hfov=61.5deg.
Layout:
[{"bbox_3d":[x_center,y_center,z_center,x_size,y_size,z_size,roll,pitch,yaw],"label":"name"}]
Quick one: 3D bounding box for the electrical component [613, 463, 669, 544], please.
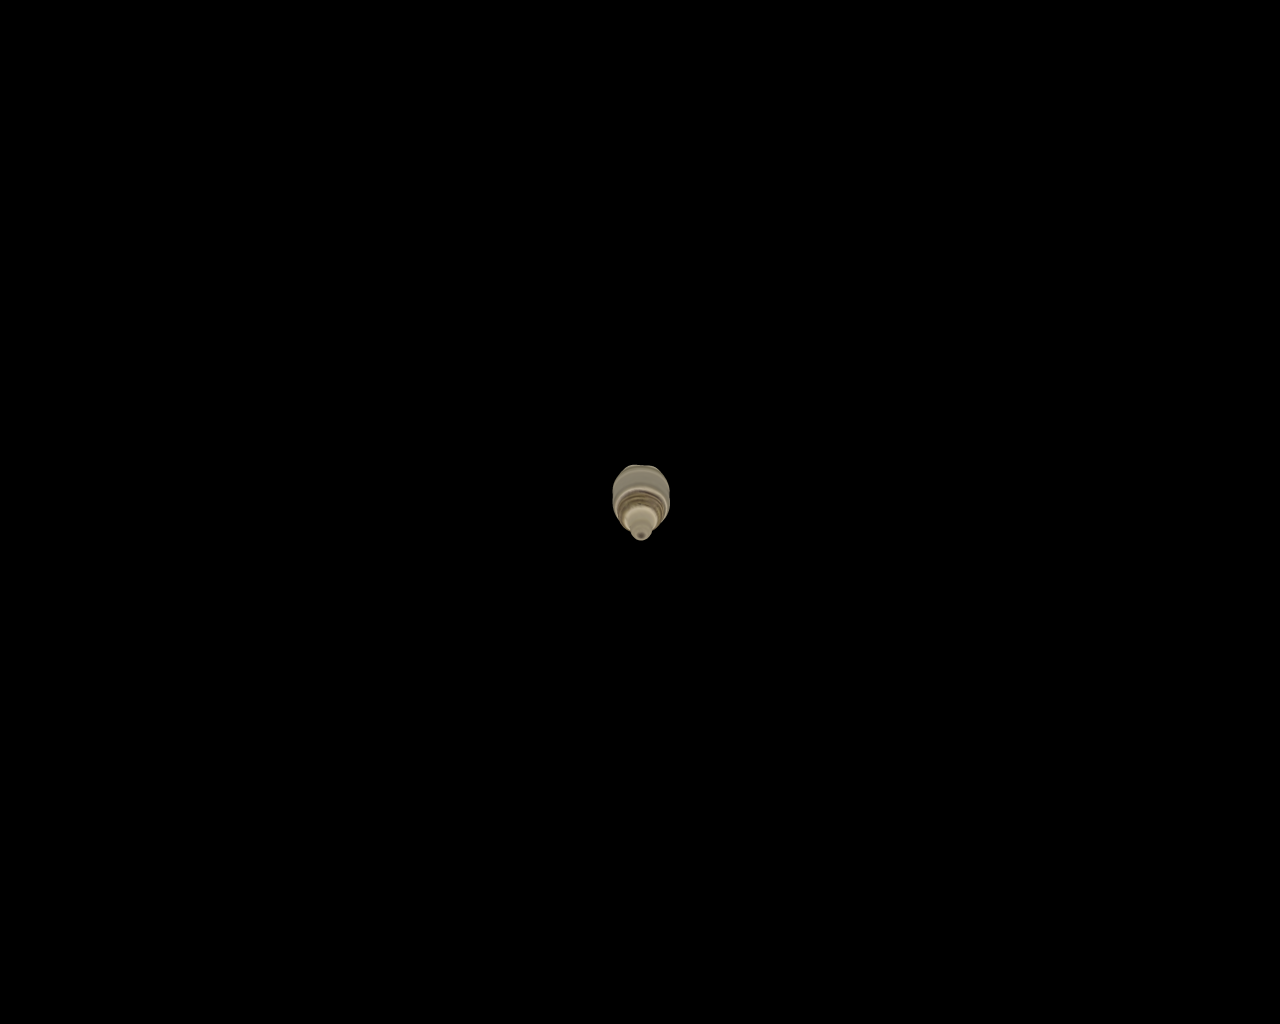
[{"bbox_3d":[0.001,-0.003,0.650,0.035,0.035,0.061,0,33,0],"label":"electrical component"}]
